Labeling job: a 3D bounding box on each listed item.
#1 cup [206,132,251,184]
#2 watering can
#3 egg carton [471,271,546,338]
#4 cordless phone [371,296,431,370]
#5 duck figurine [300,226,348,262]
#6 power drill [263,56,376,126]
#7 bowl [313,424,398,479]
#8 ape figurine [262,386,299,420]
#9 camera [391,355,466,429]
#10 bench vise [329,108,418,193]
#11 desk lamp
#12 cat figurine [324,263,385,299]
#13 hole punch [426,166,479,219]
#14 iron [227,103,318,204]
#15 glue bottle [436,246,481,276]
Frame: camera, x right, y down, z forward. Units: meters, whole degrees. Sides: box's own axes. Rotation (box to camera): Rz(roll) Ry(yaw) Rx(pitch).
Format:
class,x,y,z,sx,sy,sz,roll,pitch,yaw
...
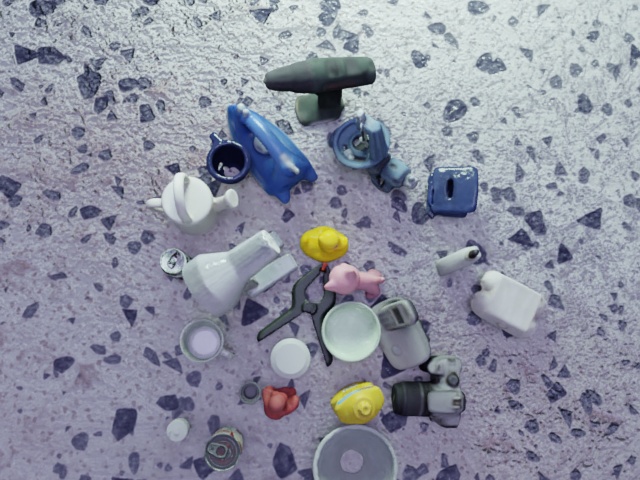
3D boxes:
class,x,y,z,sx,sy,sz,roll,pitch,yaw
cup,-0.196,-0.165,1.208,0.092,0.095,0.118,-31,84,-8
watering can,-0.254,-0.077,1.139,0.173,0.194,0.101,-25,83,-8
egg carton,0.399,0.138,1.217,0.150,0.069,0.107,27,80,0
cordless phone,0.169,0.183,1.134,0.094,0.185,0.147,-28,84,-8
duck figurine,0.011,0.004,1.201,0.104,0.086,0.077,5,80,-3
power drill,-0.003,-0.312,1.189,0.229,0.208,0.075,-15,82,-6
bowl,0.066,0.448,1.139,0.167,0.074,0.167,1,81,-4
ape figurine,-0.083,0.322,1.139,0.078,0.092,0.076,38,80,3
camera,0.218,0.306,1.160,0.137,0.100,0.143,1,81,-4
bench vise,0.121,-0.193,1.173,0.207,0.219,0.121,20,80,-1
desk lamp,-0.151,0.054,1.116,0.203,0.213,0.118,-34,84,-9
cat figurine,0.071,0.082,1.177,0.128,0.117,0.067,3,80,-4
hole punch,0.284,-0.103,1.236,0.101,0.091,0.109,5,80,-3
iron,-0.119,-0.208,1.197,0.119,0.141,0.258,-40,86,-9
glue bottle,0.294,0.037,1.173,0.078,0.173,0.037,-25,83,-7
